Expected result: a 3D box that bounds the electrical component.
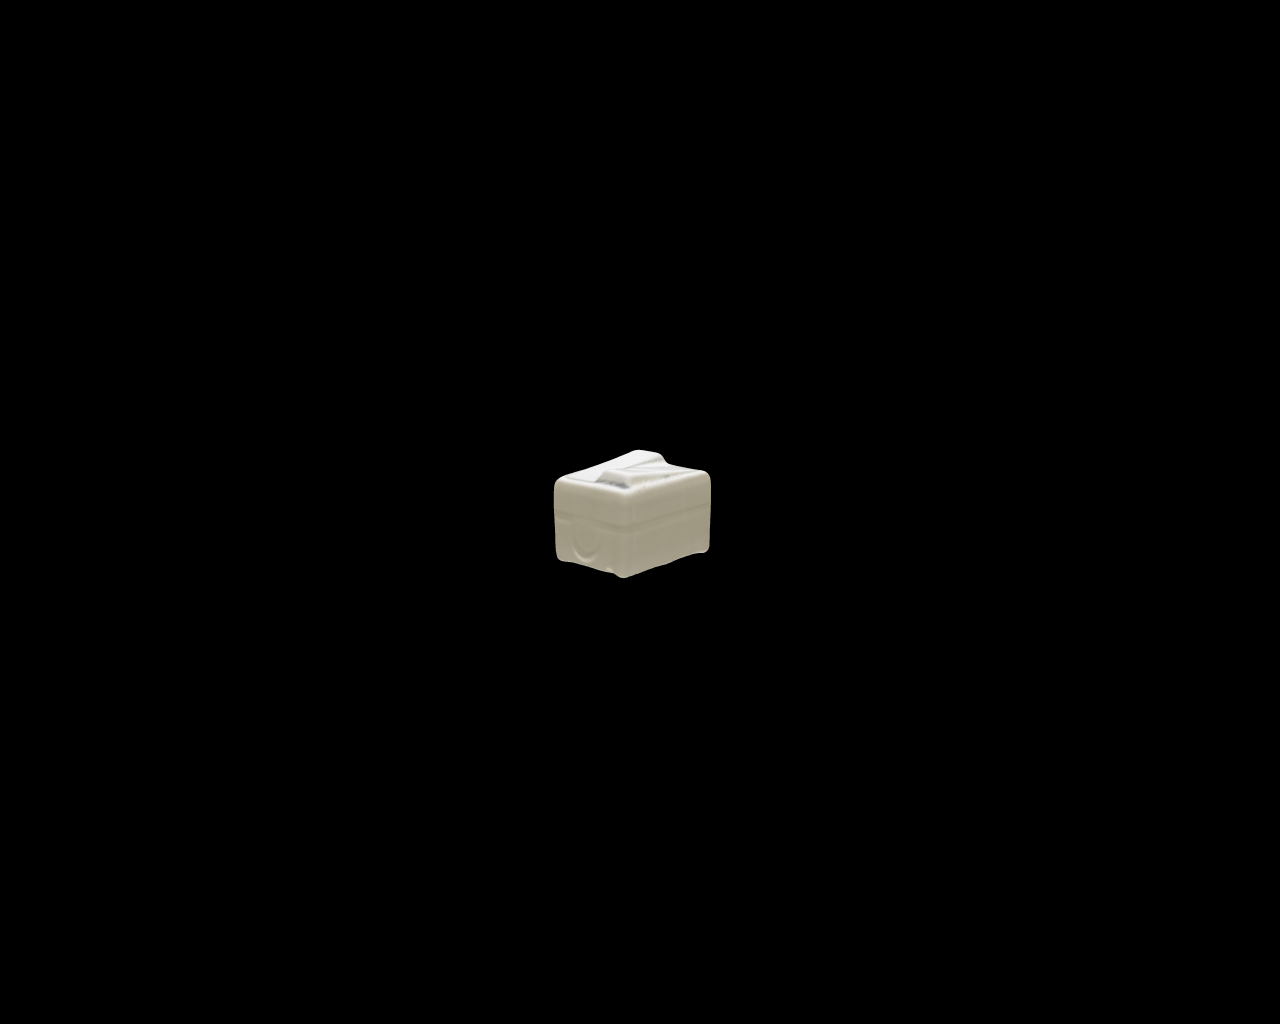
[{"bbox_3d":[0.001,-0.003,0.650,0.062,0.061,0.096,14,20,42],"label":"electrical component"}]
